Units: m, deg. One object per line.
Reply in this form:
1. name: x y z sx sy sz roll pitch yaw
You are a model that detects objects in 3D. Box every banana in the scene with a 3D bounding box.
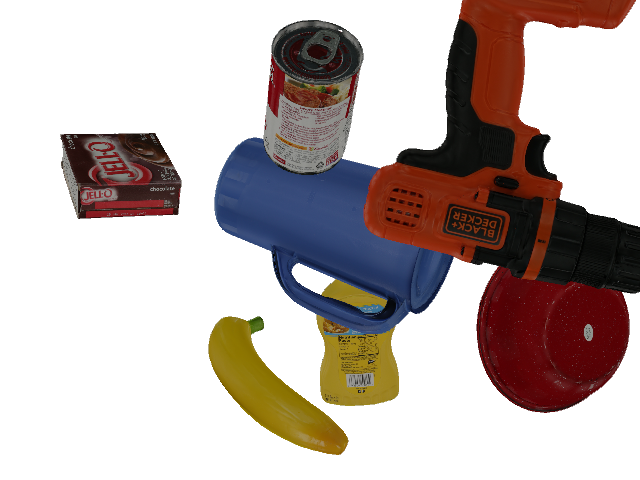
1. banana: -0.046 0.107 0.847 0.069 0.037 0.198 -7 29 -22

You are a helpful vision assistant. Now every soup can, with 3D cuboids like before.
1. soup can: -0.007 -0.108 0.818 0.068 0.068 0.102 0 -38 -8

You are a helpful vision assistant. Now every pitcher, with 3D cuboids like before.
1. pitcher: 0.012 -0.015 1.095 0.243 0.145 0.149 19 25 21

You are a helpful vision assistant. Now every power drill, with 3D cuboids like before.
1. power drill: 0.132 -0.070 0.633 0.184 0.188 0.057 13 5 4

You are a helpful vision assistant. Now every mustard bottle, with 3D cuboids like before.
1. mustard bottle: 0.043 0.101 1.276 0.096 0.192 0.058 -3 20 1

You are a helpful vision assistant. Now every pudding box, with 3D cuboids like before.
1. pudding box: -0.182 -0.060 0.958 0.089 0.039 0.114 -2 27 -21

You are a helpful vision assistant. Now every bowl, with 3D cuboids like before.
1. bowl: 0.223 0.080 0.962 0.161 0.162 0.055 0 2 -24
